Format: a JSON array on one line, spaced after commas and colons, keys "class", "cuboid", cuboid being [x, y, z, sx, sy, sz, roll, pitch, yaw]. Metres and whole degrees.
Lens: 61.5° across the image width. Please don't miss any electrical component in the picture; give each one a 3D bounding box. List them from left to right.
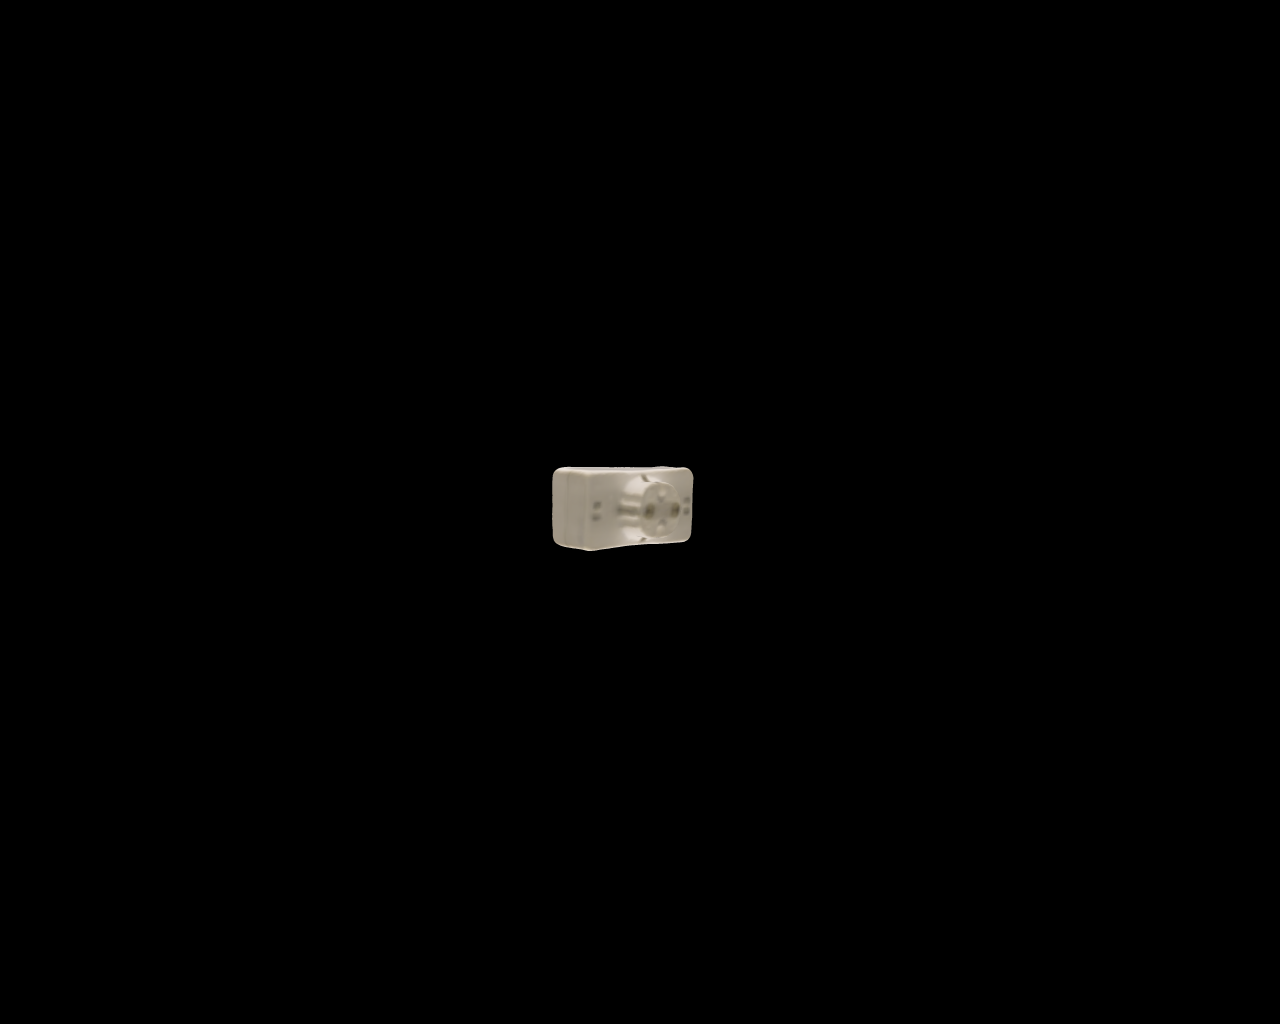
[{"class": "electrical component", "cuboid": [0.001, -0.003, 0.650, 0.083, 0.047, 0.075, -3, 5, -37]}]
